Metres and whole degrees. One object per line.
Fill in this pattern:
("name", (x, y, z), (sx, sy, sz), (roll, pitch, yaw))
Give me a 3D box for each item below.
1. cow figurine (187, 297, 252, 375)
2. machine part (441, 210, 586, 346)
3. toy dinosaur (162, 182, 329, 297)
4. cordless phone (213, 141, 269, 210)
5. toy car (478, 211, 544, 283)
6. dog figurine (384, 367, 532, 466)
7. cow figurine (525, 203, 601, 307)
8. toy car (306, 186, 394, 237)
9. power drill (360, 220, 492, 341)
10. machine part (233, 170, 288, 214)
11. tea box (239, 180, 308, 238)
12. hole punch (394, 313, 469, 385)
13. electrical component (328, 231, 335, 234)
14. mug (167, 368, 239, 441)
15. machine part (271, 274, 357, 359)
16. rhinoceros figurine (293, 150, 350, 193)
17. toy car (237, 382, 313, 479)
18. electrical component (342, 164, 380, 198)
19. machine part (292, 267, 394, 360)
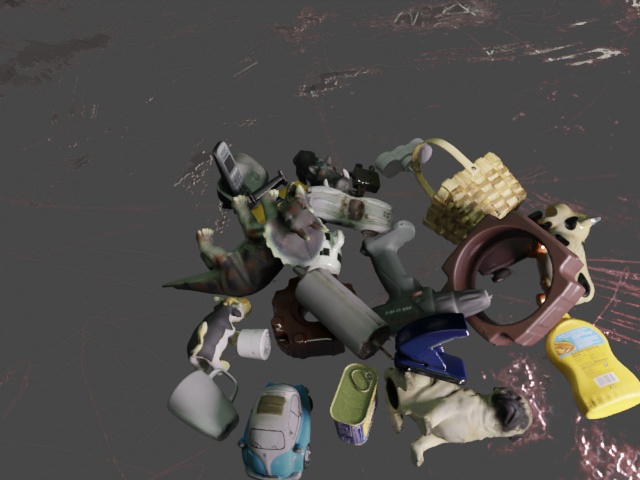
("cow figurine", (-0.187, 0.158, 0.993), (0.068, 0.098, 0.167), (4, 48, 23))
("machine part", (0.330, 0.067, 0.931), (0.201, 0.087, 0.202), (-53, 49, 16))
("toy dinosaur", (-0.139, 0.035, 1.056), (0.405, 0.131, 0.192), (-44, 66, 22))
("cordless phone", (-0.196, -0.169, 1.242), (0.089, 0.184, 0.146), (5, 48, 20))
("toy car", (0.387, 0.015, 1.057), (0.202, 0.053, 0.089), (-27, 69, -13))
("dog figurine", (0.213, 0.250, 0.851), (0.191, 0.121, 0.172), (-8, 48, -18))
("cow figurine", (0.451, 0.023, 0.986), (0.127, 0.085, 0.195), (-3, 71, -1))
("toy car", (0.058, -0.062, 1.141), (0.202, 0.056, 0.073), (14, 68, -10))
("power drill", (0.168, 0.071, 0.968), (0.232, 0.086, 0.207), (-28, 64, 20))
("machine part", (-0.131, -0.105, 1.198), (0.139, 0.084, 0.039), (-37, 87, -18))
("tea box", (-0.080, -0.048, 1.188), (0.169, 0.068, 0.098), (-38, 52, -23))
("hole punch", (0.176, 0.159, 0.842), (0.116, 0.092, 0.142), (9, 10, 9))
("electrical component", (-0.002, -0.003, 1.141), (0.094, 0.021, 0.063), (-4, 10, 7))
("mug", (-0.180, 0.276, 0.901), (0.107, 0.080, 0.109), (36, 55, 21))
("machine part", (-0.008, 0.138, 1.010), (0.179, 0.056, 0.179), (-4, 46, 4))
("rhinoceros figurine", (0.007, -0.150, 1.240), (0.073, 0.111, 0.191), (-26, 40, -17))
("toy car", (-0.066, 0.288, 0.848), (0.109, 0.102, 0.162), (3, 50, 11))
("electrical component", (0.097, -0.137, 1.260), (0.078, 0.045, 0.102), (10, 45, -20))
("machine part", (0.037, 0.124, 0.927), (0.079, 0.079, 0.243), (-37, 56, -23))
